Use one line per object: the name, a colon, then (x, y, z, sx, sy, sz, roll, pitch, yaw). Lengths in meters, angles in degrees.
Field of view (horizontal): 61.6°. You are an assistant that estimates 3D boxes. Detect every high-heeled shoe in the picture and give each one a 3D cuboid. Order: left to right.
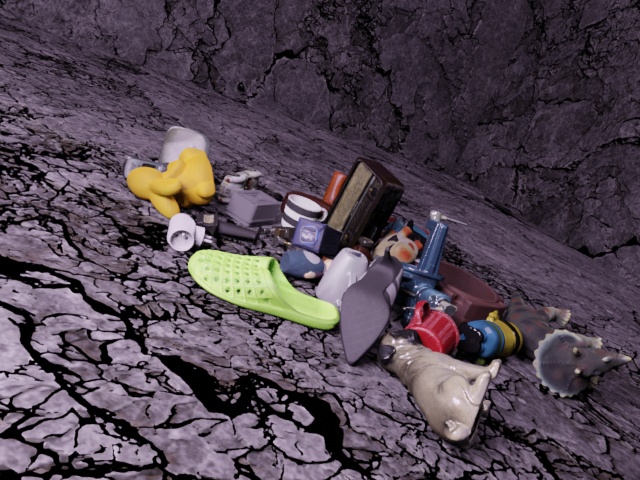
high-heeled shoe: (0.090, 0.122, 0.943, 0.086, 0.145, 0.249, 17, 60, 16)

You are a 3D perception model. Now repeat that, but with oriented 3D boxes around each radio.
radio: (0.099, -0.070, 1.294, 0.073, 0.229, 0.131, 7, 29, -40)

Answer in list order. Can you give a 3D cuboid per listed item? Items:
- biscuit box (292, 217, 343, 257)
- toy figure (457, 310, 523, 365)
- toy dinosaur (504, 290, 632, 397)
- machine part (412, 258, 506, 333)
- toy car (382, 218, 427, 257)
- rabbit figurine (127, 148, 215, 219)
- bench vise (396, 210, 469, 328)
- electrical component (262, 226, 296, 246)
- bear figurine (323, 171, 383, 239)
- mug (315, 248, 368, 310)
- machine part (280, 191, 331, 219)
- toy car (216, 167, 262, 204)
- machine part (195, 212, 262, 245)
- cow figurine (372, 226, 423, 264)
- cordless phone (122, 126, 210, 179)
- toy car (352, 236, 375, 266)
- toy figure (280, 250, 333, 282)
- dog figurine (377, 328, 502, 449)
biscuit box: (-0.002, -0.003, 1.147, 0.059, 0.062, 0.202, 16, -1, 12)
toy figure: (0.338, 0.200, 1.071, 0.180, 0.082, 0.089, 7, 35, -52)
toy dinosaur: (0.483, 0.209, 1.181, 0.192, 0.131, 0.405, 15, 14, -26)
machine part: (0.305, 0.124, 1.231, 0.201, 0.087, 0.201, 12, 21, -37)
toy car: (0.227, 0.001, 1.461, 0.161, 0.109, 0.103, 23, -2, -32)
rabbit figurine: (-0.313, -0.109, 1.124, 0.173, 0.121, 0.162, 1, 35, -20)
bench vise: (0.213, 0.060, 1.084, 0.129, 0.240, 0.224, 16, 3, -11)
electrical component: (-0.071, -0.007, 1.205, 0.078, 0.045, 0.102, 2, -2, 39)
bear figurine: (0.107, -0.092, 1.530, 0.196, 0.132, 0.120, 23, -10, 19)
mug: (0.047, 0.074, 1.012, 0.081, 0.107, 0.110, 20, 16, -6)
machine part: (-0.017, -0.072, 1.431, 0.179, 0.056, 0.179, 22, 17, -7)
toy car: (-0.202, -0.138, 1.353, 0.056, 0.073, 0.202, 25, 18, 7)
machine part: (-0.190, -0.025, 1.114, 0.139, 0.039, 0.084, 15, 12, -20)
cow figurine: (0.173, 0.032, 1.267, 0.085, 0.127, 0.195, 50, -10, -5)
cordless phone: (-0.344, -0.185, 1.188, 0.089, 0.146, 0.184, 27, 13, 37)
toy car: (0.089, 0.061, 1.133, 0.053, 0.089, 0.202, 22, 20, -10)
toy figure: (-0.005, 0.059, 1.079, 0.154, 0.058, 0.064, 14, 58, -33)
dog figurine: (0.153, 0.213, 0.803, 0.191, 0.121, 0.172, 17, 10, 26)
